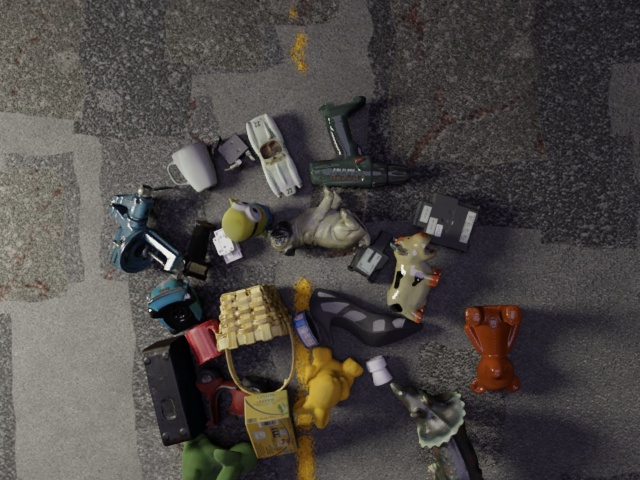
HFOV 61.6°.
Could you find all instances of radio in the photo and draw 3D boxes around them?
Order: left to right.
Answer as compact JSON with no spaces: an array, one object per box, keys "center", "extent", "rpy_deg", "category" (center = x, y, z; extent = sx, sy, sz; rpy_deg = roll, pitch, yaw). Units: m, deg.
[{"center":[-0.330,0.341,1.225],"extent":[0.073,0.131,0.229],"rpy_deg":[-16,87,3],"category":"radio"}]

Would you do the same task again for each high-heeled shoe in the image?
[{"center":[0.102,0.165,1.231],"extent":[0.249,0.086,0.145],"rpy_deg":[-5,56,-11],"category":"high-heeled shoe"}]

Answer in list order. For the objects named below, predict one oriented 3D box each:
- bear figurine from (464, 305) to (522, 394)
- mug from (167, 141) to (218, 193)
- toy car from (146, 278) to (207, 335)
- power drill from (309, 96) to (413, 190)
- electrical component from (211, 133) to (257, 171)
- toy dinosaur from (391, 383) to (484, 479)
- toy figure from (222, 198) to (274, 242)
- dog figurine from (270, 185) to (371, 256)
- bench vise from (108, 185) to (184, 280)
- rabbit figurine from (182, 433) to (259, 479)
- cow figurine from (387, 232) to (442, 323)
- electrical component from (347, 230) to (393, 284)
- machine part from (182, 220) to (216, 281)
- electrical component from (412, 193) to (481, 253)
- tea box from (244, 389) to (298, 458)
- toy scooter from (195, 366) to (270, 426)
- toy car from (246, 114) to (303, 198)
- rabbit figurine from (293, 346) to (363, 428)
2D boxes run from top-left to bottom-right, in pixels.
[{"center":[0.374,0.238,1.158],"extent":[0.120,0.132,0.195],"rpy_deg":[-2,83,13],"category":"bear figurine"},{"center":[-0.297,-0.162,1.261],"extent":[0.109,0.081,0.107],"rpy_deg":[-29,96,0],"category":"mug"},{"center":[-0.329,0.140,1.240],"extent":[0.109,0.161,0.103],"rpy_deg":[-23,51,0],"category":"toy car"},{"center":[0.085,-0.217,1.228],"extent":[0.232,0.086,0.207],"rpy_deg":[-8,95,8],"category":"power drill"},{"center":[-0.208,-0.208,1.269],"extent":[0.078,0.045,0.102],"rpy_deg":[-37,85,5],"category":"electrical component"},{"center":[0.283,0.471,1.127],"extent":[0.131,0.192,0.404],"rpy_deg":[-22,85,7],"category":"toy dinosaur"},{"center":[-0.155,-0.040,1.193],"extent":[0.082,0.180,0.089],"rpy_deg":[12,93,8],"category":"toy figure"},{"center":[-0.002,-0.004,1.214],"extent":[0.190,0.121,0.172],"rpy_deg":[-43,64,10],"category":"dog figurine"},{"center":[-0.392,-0.002,1.237],"extent":[0.241,0.128,0.223],"rpy_deg":[35,100,23],"category":"bench vise"},{"center":[-0.221,0.494,1.214],"extent":[0.170,0.159,0.121],"rpy_deg":[-9,78,-9],"category":"rabbit figurine"},{"center":[0.200,0.072,1.185],"extent":[0.127,0.085,0.194],"rpy_deg":[21,111,9],"category":"cow figurine"},{"center":[0.120,0.034,1.227],"extent":[0.075,0.048,0.119],"rpy_deg":[29,91,6],"category":"electrical component"},{"center":[-0.283,0.023,1.263],"extent":[0.039,0.084,0.139],"rpy_deg":[0,78,38],"category":"machine part"},{"center":[0.280,-0.042,1.208],"extent":[0.134,0.058,0.115],"rpy_deg":[19,89,7],"category":"electrical component"},{"center":[-0.105,0.405,1.178],"extent":[0.098,0.169,0.068],"rpy_deg":[-7,45,-4],"category":"tea box"},{"center":[-0.205,0.373,1.240],"extent":[0.184,0.075,0.135],"rpy_deg":[10,90,9],"category":"toy scooter"},{"center":[-0.107,-0.195,1.253],"extent":[0.073,0.056,0.201],"rpy_deg":[-24,86,5],"category":"toy car"},{"center":[0.007,0.319,1.170],"extent":[0.122,0.173,0.162],"rpy_deg":[34,88,2],"category":"rabbit figurine"}]
